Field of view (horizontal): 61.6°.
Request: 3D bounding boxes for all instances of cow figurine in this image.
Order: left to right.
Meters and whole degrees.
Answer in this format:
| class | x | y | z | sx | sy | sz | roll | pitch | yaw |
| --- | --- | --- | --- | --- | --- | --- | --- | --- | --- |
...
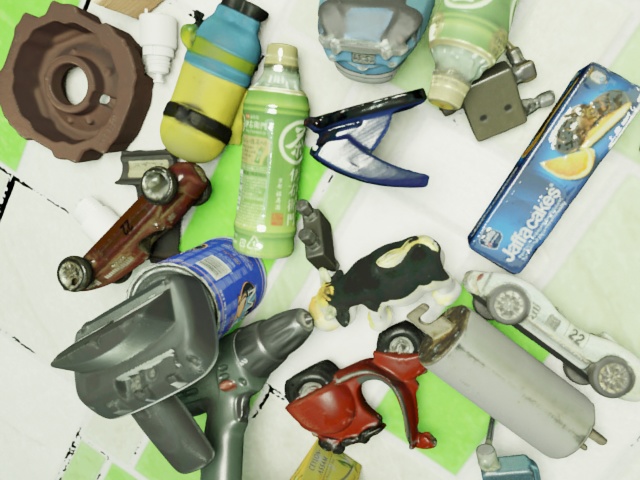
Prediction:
| class | x | y | z | sx | sy | sz | roll | pitch | yaw |
| --- | --- | --- | --- | --- | --- | --- | --- | --- | --- |
| cow figurine | 0.053 | 0.049 | 0.558 | 0.167 | 0.098 | 0.068 | -23 | 60 | 15 |

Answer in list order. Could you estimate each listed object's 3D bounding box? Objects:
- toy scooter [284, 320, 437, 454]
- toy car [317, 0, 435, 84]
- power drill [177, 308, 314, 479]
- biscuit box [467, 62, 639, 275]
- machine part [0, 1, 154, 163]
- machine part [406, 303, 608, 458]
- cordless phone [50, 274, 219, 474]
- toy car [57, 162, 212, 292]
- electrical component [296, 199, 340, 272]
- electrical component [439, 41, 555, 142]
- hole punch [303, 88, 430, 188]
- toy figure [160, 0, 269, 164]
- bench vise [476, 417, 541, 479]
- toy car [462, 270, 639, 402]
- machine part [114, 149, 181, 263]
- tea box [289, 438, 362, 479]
| class | x | y | z | sx | sy | sz | roll | pitch | yaw |
| --- | --- | --- | --- | --- | --- | --- | --- | --- | --- |
| toy scooter | 0.055 | 0.183 | 0.598 | 0.184 | 0.075 | 0.135 | -28 | 83 | 13 |
| toy car | 0.054 | -0.204 | 0.511 | 0.109 | 0.162 | 0.102 | 7 | 147 | 8 |
| power drill | -0.088 | 0.198 | 0.585 | 0.232 | 0.086 | 0.207 | -26 | 63 | 34 |
| biscuit box | 0.222 | -0.065 | 0.521 | 0.059 | 0.063 | 0.202 | 32 | 106 | 7 |
| machine part | -0.282 | -0.179 | 0.626 | 0.180 | 0.056 | 0.179 | 2 | 100 | 12 |
| machine part | 0.188 | 0.143 | 0.547 | 0.243 | 0.079 | 0.079 | 36 | 107 | -6 |
| cordless phone | -0.136 | 0.137 | 0.500 | 0.147 | 0.089 | 0.184 | -28 | 104 | 16 |
| toy car | -0.197 | -0.006 | 0.581 | 0.202 | 0.089 | 0.053 | -44 | 84 | 11 |
| electrical component | -0.001 | -0.002 | 0.586 | 0.021 | 0.094 | 0.063 | -16 | 59 | 17 |
| electrical component | 0.168 | -0.146 | 0.530 | 0.102 | 0.045 | 0.078 | -27 | 121 | 19 |
| hole punch | 0.047 | -0.090 | 0.528 | 0.116 | 0.142 | 0.092 | -10 | 102 | 4 |
| toy figure | -0.116 | -0.170 | 0.569 | 0.082 | 0.089 | 0.180 | 31 | 108 | 14 |
| bench vise | 0.220 | 0.316 | 0.564 | 0.224 | 0.129 | 0.240 | -11 | 105 | 17 |
| toy car | 0.232 | 0.091 | 0.538 | 0.202 | 0.073 | 0.056 | 36 | 88 | 5 |
| machine part | -0.197 | -0.040 | 0.642 | 0.084 | 0.039 | 0.138 | -5 | 97 | 6 |
| tea box | -0.026 | 0.334 | 0.638 | 0.068 | 0.098 | 0.169 | 31 | 105 | 6 |
